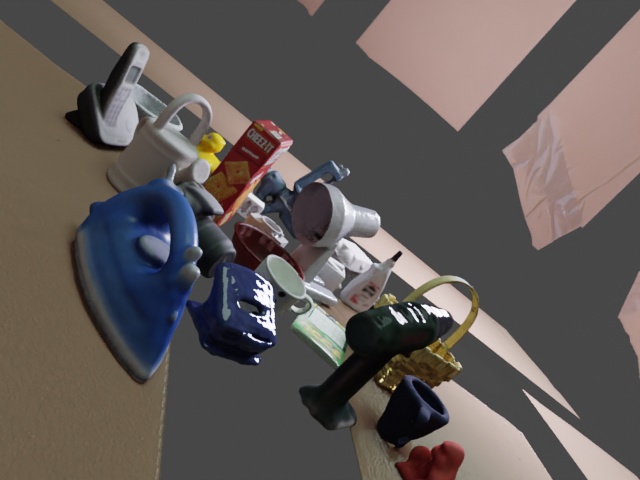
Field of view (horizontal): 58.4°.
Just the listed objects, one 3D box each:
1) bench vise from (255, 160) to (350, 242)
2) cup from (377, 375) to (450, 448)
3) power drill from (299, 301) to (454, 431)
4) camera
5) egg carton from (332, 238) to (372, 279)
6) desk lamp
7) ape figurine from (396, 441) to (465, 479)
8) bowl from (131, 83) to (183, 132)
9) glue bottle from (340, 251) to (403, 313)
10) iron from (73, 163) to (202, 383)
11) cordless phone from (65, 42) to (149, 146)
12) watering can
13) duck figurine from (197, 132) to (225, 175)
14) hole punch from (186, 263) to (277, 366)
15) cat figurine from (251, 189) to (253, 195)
[{"bbox_3d":[-0.045,-0.125,1.403,0.208,0.219,0.121,35,13,-28],"label":"bench vise"},{"bbox_3d":[0.132,0.271,0.859,0.091,0.095,0.118,42,12,4],"label":"cup"},{"bbox_3d":[0.078,0.164,0.793,0.075,0.208,0.230,48,13,28],"label":"power drill"},{"bbox_3d":[-0.190,-0.017,0.846,0.136,0.100,0.143,45,12,16],"label":"camera"},{"bbox_3d":[0.072,0.051,1.515,0.107,0.069,0.151,49,14,31],"label":"egg carton"},{"bbox_3d":[0.010,0.004,1.135,0.204,0.213,0.117,28,18,-48],"label":"desk lamp"},{"bbox_3d":[0.163,0.317,0.802,0.076,0.092,0.078,42,12,0],"label":"ape figurine"},{"bbox_3d":[-0.374,-0.260,1.190,0.168,0.074,0.167,40,12,-10],"label":"bowl"},{"bbox_3d":[0.126,0.088,1.302,0.078,0.173,0.037,34,14,-32],"label":"glue bottle"},{"bbox_3d":[-0.182,0.020,0.644,0.119,0.141,0.257,31,16,-42],"label":"iron"},{"bbox_3d":[-0.343,-0.258,1.016,0.094,0.185,0.148,41,12,-1],"label":"cordless phone"},{"bbox_3d":[-0.240,-0.147,0.924,0.173,0.194,0.101,43,12,7],"label":"watering can"},{"bbox_3d":[-0.258,-0.210,1.353,0.105,0.086,0.077,39,12,-11],"label":"duck figurine"},{"bbox_3d":[-0.102,0.097,0.745,0.109,0.091,0.100,30,16,-44],"label":"hole punch"},{"bbox_3d":[-0.181,-0.152,1.316,0.067,0.117,0.128,48,13,29],"label":"cat figurine"}]
